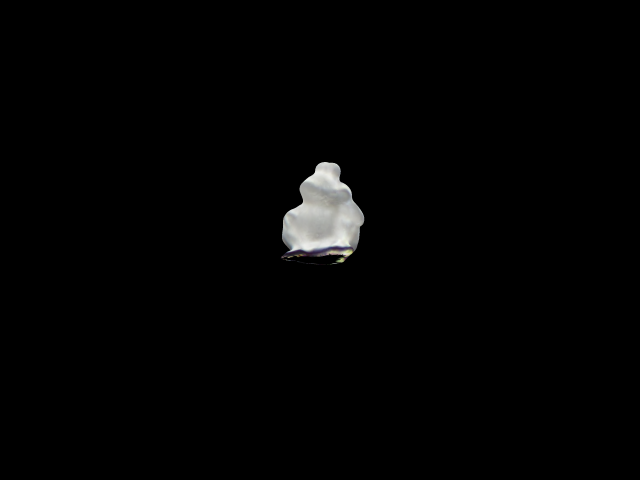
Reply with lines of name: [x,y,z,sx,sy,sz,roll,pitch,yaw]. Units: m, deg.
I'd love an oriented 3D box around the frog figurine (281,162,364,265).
frog figurine: [0.003,-0.043,0.850,0.137,0.162,0.121,-10,-20,30]
